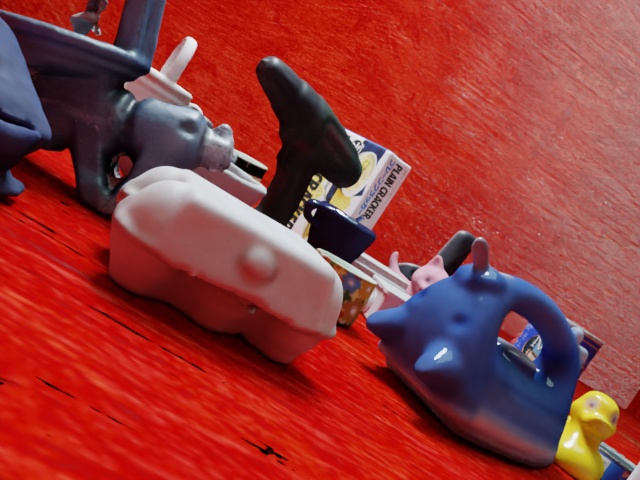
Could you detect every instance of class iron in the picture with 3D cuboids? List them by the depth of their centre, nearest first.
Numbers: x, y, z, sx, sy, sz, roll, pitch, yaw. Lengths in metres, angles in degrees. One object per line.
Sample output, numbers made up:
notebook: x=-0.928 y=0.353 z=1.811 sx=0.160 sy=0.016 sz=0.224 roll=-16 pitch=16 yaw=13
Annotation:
iron: x=0.171 y=0.106 z=0.511 sx=0.259 sy=0.141 sz=0.118 roll=30 pitch=5 yaw=-32

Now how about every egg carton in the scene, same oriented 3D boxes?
egg carton: x=-0.058 y=0.014 z=0.359 sx=0.151 sy=0.069 sz=0.107 roll=31 pitch=5 yaw=-24

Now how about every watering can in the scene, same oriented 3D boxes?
watering can: x=-0.264 y=-0.248 z=0.922 sx=0.174 sy=0.194 sz=0.100 roll=28 pitch=6 yaw=-47

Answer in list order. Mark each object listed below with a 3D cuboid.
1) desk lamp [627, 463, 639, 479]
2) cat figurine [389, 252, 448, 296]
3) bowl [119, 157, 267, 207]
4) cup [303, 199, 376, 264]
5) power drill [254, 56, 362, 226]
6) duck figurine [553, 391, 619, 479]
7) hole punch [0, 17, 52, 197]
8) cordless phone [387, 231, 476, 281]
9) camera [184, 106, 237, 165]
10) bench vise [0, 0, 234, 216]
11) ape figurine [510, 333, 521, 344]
desk lamp: x=0.331 y=0.168 z=0.488 sx=0.117 sy=0.213 sz=0.204 roll=36 pitch=6 yaw=39
cat figurine: x=0.156 y=0.070 z=0.935 sx=0.127 sy=0.117 sz=0.067 roll=35 pitch=5 yaw=25
bowl: x=-0.142 y=-0.064 z=0.578 sx=0.167 sy=0.074 sz=0.167 roll=33 pitch=4 yaw=-3
cup: x=0.007 y=0.003 z=0.767 sx=0.118 sy=0.095 sz=0.091 roll=29 pitch=6 yaw=-40
power drill: x=-0.046 y=-0.100 z=0.766 sx=0.231 sy=0.208 sz=0.075 roll=28 pitch=6 yaw=-47
duck figurine: x=0.282 y=0.201 z=0.613 sx=0.077 sy=0.086 sz=0.105 roll=34 pitch=5 yaw=14
hole punch: x=-0.200 y=-0.087 z=0.302 sx=0.101 sy=0.091 sz=0.109 roll=35 pitch=5 yaw=22
cordless phone: x=0.199 y=0.047 z=1.054 sx=0.148 sy=0.185 sz=0.093 roll=29 pitch=6 yaw=-41
camera: x=-0.188 y=-0.137 z=0.872 sx=0.143 sy=0.101 sz=0.137 roll=33 pitch=4 yaw=3
bench vise: x=-0.149 y=-0.143 z=0.439 sx=0.208 sy=0.219 sz=0.121 roll=31 pitch=5 yaw=-27
ape figurine: x=0.344 y=0.202 z=1.001 sx=0.078 sy=0.092 sz=0.076 roll=30 pitch=5 yaw=-37
